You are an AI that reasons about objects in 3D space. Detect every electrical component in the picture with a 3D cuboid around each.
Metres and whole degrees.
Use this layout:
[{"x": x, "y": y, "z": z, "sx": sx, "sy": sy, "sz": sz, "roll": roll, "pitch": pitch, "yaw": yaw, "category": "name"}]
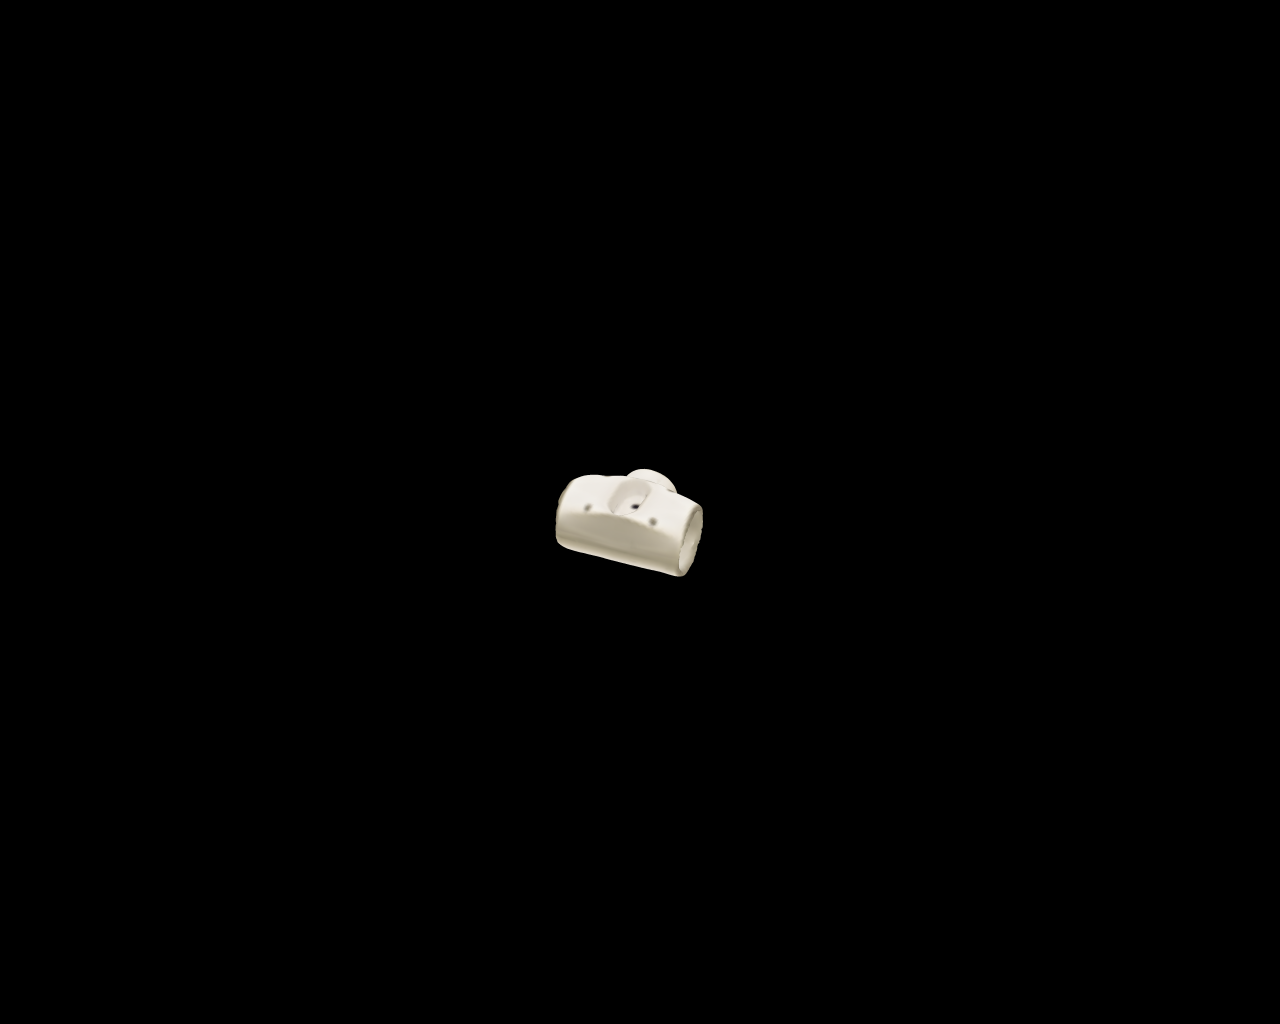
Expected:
[{"x": 0.001, "y": -0.003, "z": 0.650, "sx": 0.077, "sy": 0.043, "sz": 0.079, "roll": 14, "pitch": 40, "yaw": 17, "category": "electrical component"}]
